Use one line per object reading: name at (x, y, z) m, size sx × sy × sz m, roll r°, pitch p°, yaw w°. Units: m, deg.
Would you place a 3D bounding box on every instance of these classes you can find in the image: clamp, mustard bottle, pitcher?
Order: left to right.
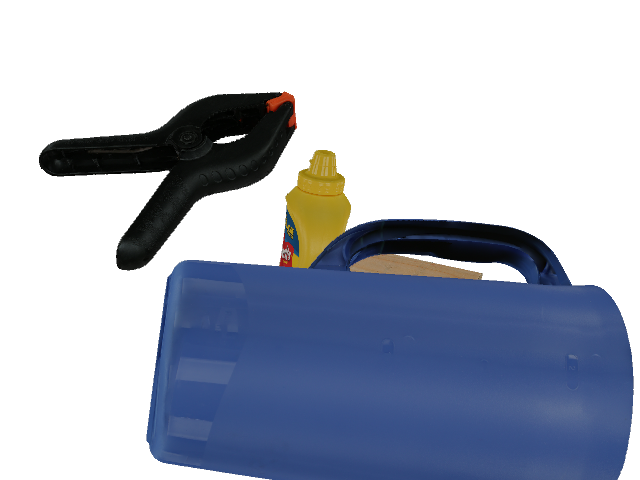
clamp at (-0.096, -0.057, 0.703) m, size 0.171 × 0.039 × 0.120 m, roll -35°, pitch 62°, yaw -29°
mustard bottle at (-0.009, 0.013, 0.949) m, size 0.058 × 0.192 × 0.096 m, roll 6°, pitch 20°, yaw -9°
pitcher at (0.033, 0.068, 0.584) m, size 0.242 × 0.145 × 0.149 m, roll 7°, pitch 15°, yaw -7°

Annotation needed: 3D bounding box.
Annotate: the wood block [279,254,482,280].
wood block at (0.062, 0.069, 1.176) m, size 0.206 × 0.091 × 0.090 m, roll 13°, pitch 22°, yaw 17°
